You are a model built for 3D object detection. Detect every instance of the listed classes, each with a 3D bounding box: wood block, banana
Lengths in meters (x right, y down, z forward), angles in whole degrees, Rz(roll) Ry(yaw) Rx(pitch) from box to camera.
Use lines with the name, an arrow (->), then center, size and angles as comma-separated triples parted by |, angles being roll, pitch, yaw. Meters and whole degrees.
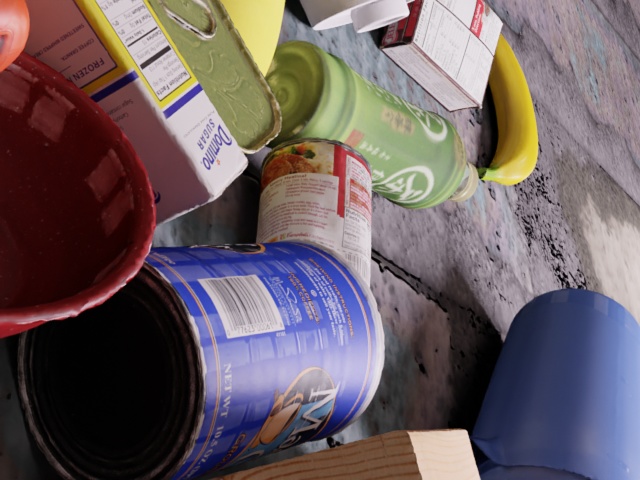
wood block -> 0.027, 0.141, 0.491 | 0.206, 0.090, 0.091 | 34, 41, -73
banana -> 0.176, -0.119, 0.998 | 0.069, 0.037, 0.197 | 42, 39, -37

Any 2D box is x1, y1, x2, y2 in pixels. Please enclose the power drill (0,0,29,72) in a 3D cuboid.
power drill -> -0.214, -0.119, 0.355 | 0.184, 0.057, 0.187 | 47, 35, 16

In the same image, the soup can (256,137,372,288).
soup can -> -0.004, 0.001, 0.619 | 0.068, 0.069, 0.102 | 37, 43, -40

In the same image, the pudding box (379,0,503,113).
pudding box -> 0.104, -0.173, 0.898 | 0.113, 0.039, 0.090 | 32, 67, -41

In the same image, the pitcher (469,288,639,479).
pitcher -> 0.177, 0.145, 0.748 | 0.242, 0.145, 0.149 | -58, 149, -57

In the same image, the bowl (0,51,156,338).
bowl -> -0.145, -0.016, 0.394 | 0.162, 0.055, 0.162 | 23, 36, -18

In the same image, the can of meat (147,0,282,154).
can of meat -> -0.082, -0.077, 0.533 | 0.102, 0.084, 0.057 | 60, 32, -12

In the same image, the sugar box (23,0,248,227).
sugar box -> -0.118, -0.083, 0.476 | 0.176, 0.093, 0.048 | 57, 34, -18

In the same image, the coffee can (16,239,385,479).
coffee can -> -0.049, 0.052, 0.484 | 0.140, 0.103, 0.103 | -2, 73, -57
